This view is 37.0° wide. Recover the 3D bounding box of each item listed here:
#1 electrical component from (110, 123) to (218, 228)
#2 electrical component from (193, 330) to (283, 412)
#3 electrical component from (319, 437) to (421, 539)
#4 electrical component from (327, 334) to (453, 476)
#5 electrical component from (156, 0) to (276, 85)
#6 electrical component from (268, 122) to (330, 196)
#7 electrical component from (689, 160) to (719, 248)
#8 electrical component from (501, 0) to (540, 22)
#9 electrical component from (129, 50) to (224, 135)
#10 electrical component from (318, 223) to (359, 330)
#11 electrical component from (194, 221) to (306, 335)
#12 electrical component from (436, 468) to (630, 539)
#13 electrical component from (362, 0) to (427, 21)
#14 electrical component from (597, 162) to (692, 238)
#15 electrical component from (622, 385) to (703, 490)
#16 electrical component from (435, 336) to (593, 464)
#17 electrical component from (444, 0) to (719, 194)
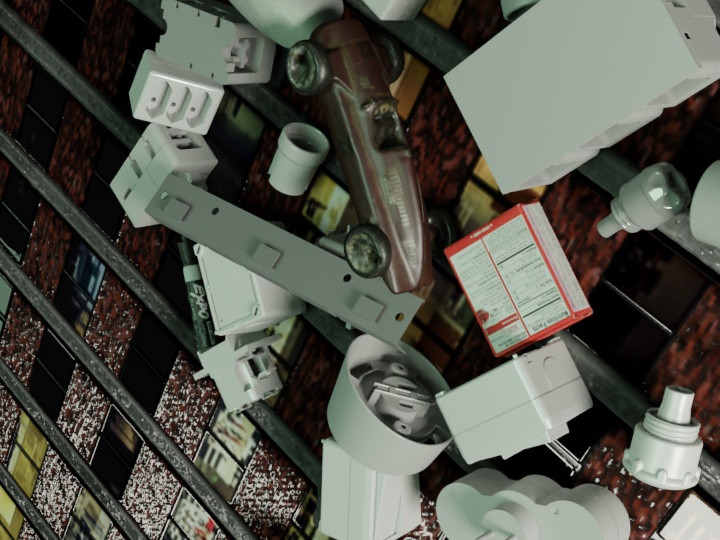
[{"bbox_3d":[-0.173,-0.082,0.955,0.089,0.050,0.055,-47,69,37],"label":"electrical component"},{"bbox_3d":[-0.102,0.087,0.938,0.081,0.042,0.063,-29,82,42],"label":"electrical component"},{"bbox_3d":[0.011,0.176,0.846,0.061,0.062,0.096,14,109,38],"label":"electrical component"},{"bbox_3d":[0.025,0.099,0.793,0.099,0.099,0.064,46,132,24],"label":"electrical component"},{"bbox_3d":[-0.114,-0.187,0.877,0.089,0.056,0.050,28,116,33],"label":"electrical component"},{"bbox_3d":[-0.050,-0.088,0.856,0.040,0.040,0.046,48,132,22],"label":"electrical component"},{"bbox_3d":[0.224,-0.035,0.621,0.047,0.055,0.055,22,114,40],"label":"electrical component"},{"bbox_3d":[0.109,-0.189,0.696,0.040,0.040,0.046,-15,83,42],"label":"electrical component"},{"bbox_3d":[-0.160,-0.162,0.922,0.047,0.066,0.076,-60,33,32],"label":"electrical component"},{"bbox_3d":[0.000,0.000,0.830,0.064,0.042,0.081,22,113,39],"label":"electrical component"},{"bbox_3d":[-0.091,0.000,0.900,0.062,0.061,0.096,-23,77,40],"label":"electrical component"},{"bbox_3d":[0.110,0.179,0.753,0.138,0.074,0.052,1,100,41],"label":"electrical component"},{"bbox_3d":[0.007,-0.213,0.753,0.065,0.077,0.047,51,127,21],"label":"electrical component"},{"bbox_3d":[0.175,-0.040,0.675,0.061,0.035,0.035,-38,75,42],"label":"electrical component"},{"bbox_3d":[0.196,0.105,0.683,0.048,0.048,0.062,19,105,37],"label":"electrical component"},{"bbox_3d":[0.104,0.097,0.748,0.096,0.062,0.061,-34,77,40],"label":"electrical component"},{"bbox_3d":[0.140,-0.123,0.667,0.150,0.062,0.089,-33,78,40],"label":"electrical component"}]
